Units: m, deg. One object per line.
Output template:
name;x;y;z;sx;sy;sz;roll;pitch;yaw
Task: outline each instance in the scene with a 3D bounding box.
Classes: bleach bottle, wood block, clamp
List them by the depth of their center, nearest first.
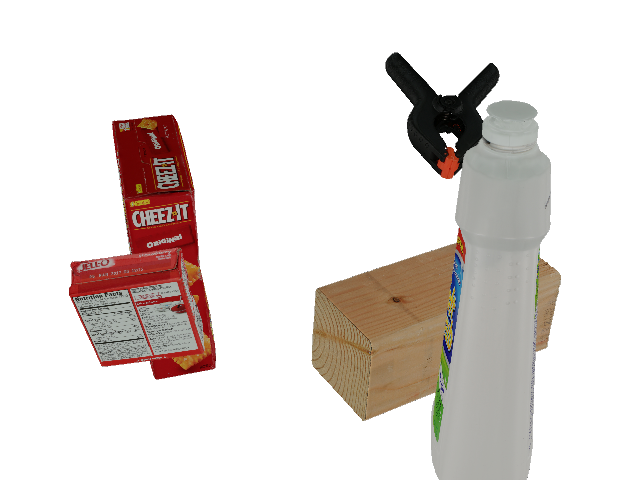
bleach bottle;0.108;0.032;0.661;0.068;0.251;0.102;3;30;6
wood block;0.104;0.071;0.962;0.205;0.090;0.091;-16;38;-27
clamp;0.117;-0.134;1.086;0.120;0.039;0.171;8;45;7

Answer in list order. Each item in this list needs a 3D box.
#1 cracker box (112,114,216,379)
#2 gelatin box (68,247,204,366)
cracker box;-0.157;0.004;1.074;0.072;0.214;0.164;-9;34;-10
gelatin box;-0.121;0.045;0.715;0.073;0.030;0.089;-8;-41;0
